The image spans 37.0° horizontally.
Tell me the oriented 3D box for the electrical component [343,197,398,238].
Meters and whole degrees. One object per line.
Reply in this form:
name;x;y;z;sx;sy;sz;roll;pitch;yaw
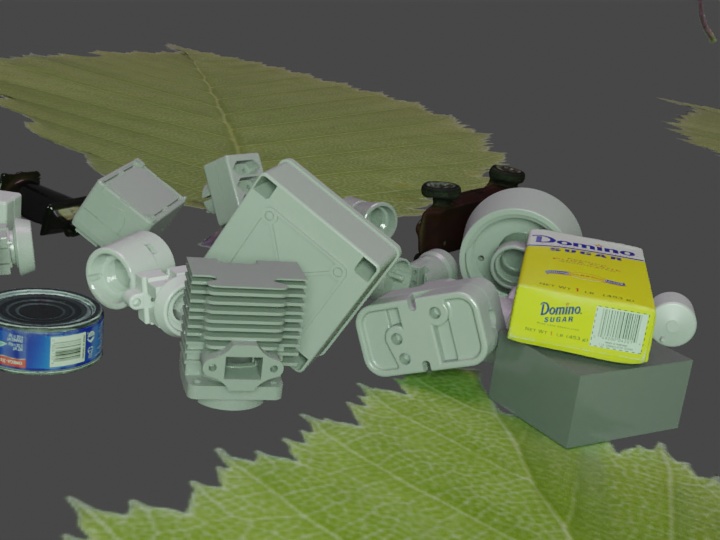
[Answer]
electrical component;0.003;-0.055;1.133;0.044;0.044;0.065;-5;16;-34

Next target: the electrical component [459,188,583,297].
electrical component;0.138;-0.012;0.940;0.108;0.108;0.060;11;23;12

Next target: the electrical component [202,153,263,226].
electrical component;-0.139;-0.079;1.123;0.077;0.065;0.047;-17;-3;42

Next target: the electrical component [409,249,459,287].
electrical component;0.060;0.006;0.960;0.040;0.040;0.046;19;26;33

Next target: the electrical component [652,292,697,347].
electrical component;0.270;0.038;0.937;0.040;0.040;0.078;10;17;10

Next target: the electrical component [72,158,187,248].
electrical component;-0.208;-0.053;0.977;0.062;0.061;0.096;39;23;-2

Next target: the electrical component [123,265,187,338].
electrical component;-0.137;0.023;0.806;0.066;0.048;0.055;-10;18;-29

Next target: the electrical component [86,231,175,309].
electrical component;-0.182;0.001;0.847;0.055;0.055;0.047;16;23;26

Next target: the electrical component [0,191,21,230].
electrical component;-0.346;-0.041;0.925;0.083;0.047;0.075;8;17;1

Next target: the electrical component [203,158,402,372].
electrical component;-0.046;-0.003;0.766;0.109;0.108;0.056;39;25;5

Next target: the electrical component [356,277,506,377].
electrical component;0.053;0.039;0.778;0.095;0.053;0.059;-10;9;26

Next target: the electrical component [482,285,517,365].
electrical component;0.152;0.045;0.844;0.074;0.052;0.138;16;19;25

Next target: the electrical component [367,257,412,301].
electrical component;0.000;0.000;0.943;0.081;0.043;0.043;19;20;33

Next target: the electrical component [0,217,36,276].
electrical component;-0.295;-0.017;0.874;0.055;0.048;0.066;-6;20;-16
